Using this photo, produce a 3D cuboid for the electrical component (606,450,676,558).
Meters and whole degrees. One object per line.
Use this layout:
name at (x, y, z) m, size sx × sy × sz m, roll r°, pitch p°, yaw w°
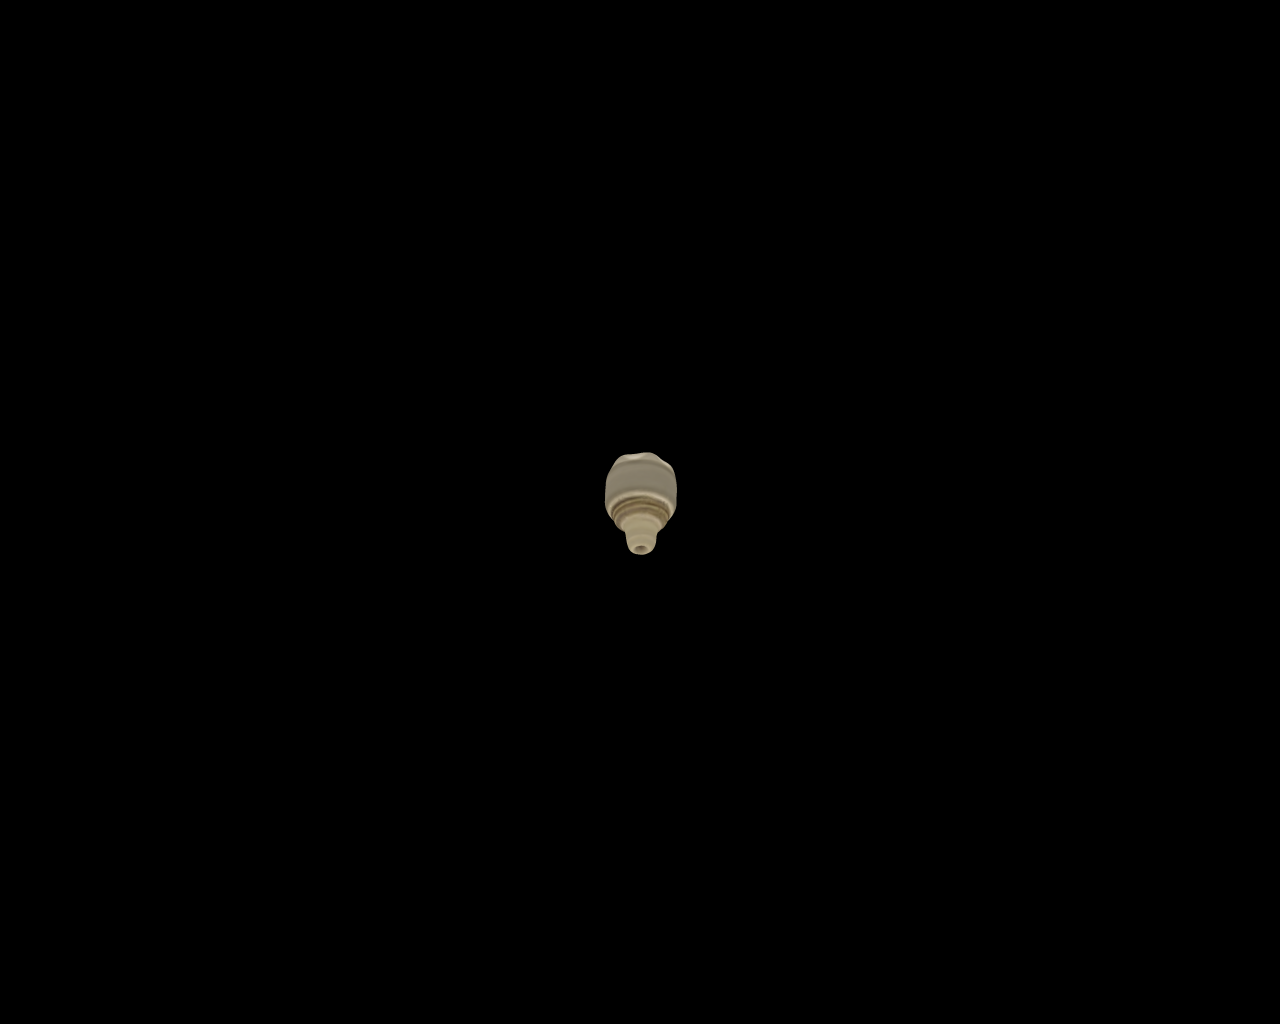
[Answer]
electrical component at (0.001, -0.003, 0.650) m, size 0.043 × 0.062 × 0.043 m, roll 0°, pitch -34°, yaw 0°
